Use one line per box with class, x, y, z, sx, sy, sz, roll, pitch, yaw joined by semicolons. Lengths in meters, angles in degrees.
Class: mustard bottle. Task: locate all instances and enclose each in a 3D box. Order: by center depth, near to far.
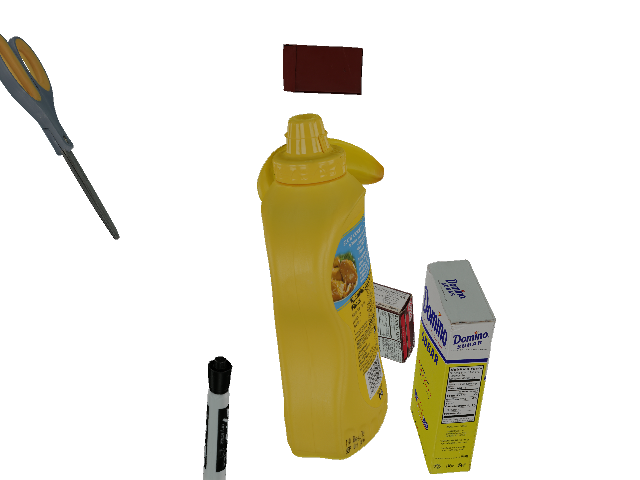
mustard bottle;0.001;0.022;0.616;0.058;0.191;0.096;1;21;19

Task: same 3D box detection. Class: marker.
marker;-0.083;0.145;0.854;0.020;0.121;0.020;4;28;-3

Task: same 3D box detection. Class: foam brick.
foam brick;0.002;-0.186;1.164;0.078;0.051;0.053;0;11;-16

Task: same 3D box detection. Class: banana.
banana;-0.004;-0.051;0.854;0.037;0.069;0.197;-34;3;28

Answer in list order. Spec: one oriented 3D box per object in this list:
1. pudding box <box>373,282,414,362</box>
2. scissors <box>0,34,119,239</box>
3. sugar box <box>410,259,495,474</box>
pudding box;0.053;0.087;1.245;0.114;0.090;0.039;15;48;22
scissors;-0.229;-0.099;0.936;0.016;0.201;0.096;-27;26;9
sugar box;0.115;0.115;0.960;0.048;0.176;0.093;-5;33;-7
